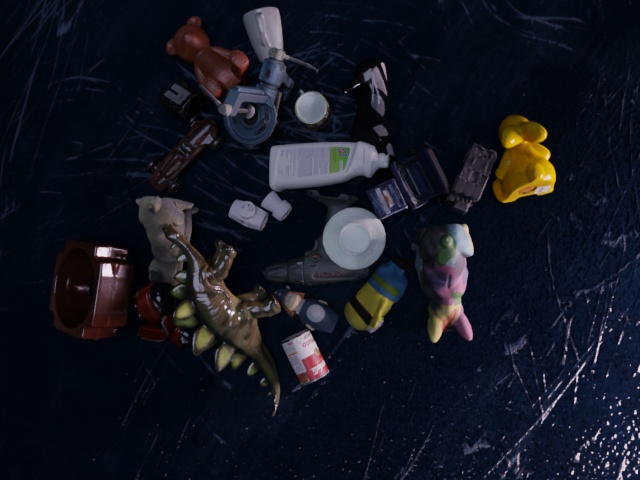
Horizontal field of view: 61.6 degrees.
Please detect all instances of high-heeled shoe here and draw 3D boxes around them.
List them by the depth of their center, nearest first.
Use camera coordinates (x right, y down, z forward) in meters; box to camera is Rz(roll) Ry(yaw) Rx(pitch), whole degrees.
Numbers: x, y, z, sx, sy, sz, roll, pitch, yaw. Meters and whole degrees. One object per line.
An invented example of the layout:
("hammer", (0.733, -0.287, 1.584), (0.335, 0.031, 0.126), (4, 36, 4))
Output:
("high-heeled shoe", (0.134, -0.265, 1.166), (0.145, 0.086, 0.248), (-39, 111, -32))

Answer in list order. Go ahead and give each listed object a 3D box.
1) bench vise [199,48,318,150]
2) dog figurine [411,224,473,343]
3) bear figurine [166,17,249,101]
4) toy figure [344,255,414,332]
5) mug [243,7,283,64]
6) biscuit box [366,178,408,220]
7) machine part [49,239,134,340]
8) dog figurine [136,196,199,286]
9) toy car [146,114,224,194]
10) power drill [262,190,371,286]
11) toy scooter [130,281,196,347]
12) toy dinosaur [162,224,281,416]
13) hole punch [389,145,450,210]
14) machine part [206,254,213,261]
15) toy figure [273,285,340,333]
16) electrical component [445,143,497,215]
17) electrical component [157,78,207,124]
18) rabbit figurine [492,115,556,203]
("bench vise", (-0.133, -0.287, 1.099), (0.129, 0.240, 0.223), (36, 111, 9))
("dog figurine", (0.255, 0.093, 1.082), (0.109, 0.191, 0.219), (-5, 73, -1))
("bear figurine", (-0.248, -0.400, 1.163), (0.120, 0.132, 0.196), (-42, 91, 0))
("toy figure", (0.125, 0.113, 1.139), (0.089, 0.082, 0.180), (35, 100, 24))
("mug", (-0.115, -0.440, 1.163), (0.081, 0.109, 0.107), (-15, 100, -2))
("biscuit box", (0.135, -0.079, 1.077), (0.059, 0.202, 0.062), (-26, 89, 9))
("machine part", (-0.491, 0.104, 1.156), (0.201, 0.087, 0.201), (6, 89, 40))
("dog figurine", (-0.335, 0.010, 1.146), (0.121, 0.172, 0.190), (3, 82, 17))
("toy car", (-0.306, -0.191, 1.202), (0.202, 0.053, 0.089), (-44, 88, 3))
("power drill", (-0.002, -0.003, 1.153), (0.232, 0.086, 0.207), (5, 86, 4))
("toy scooter", (-0.359, 0.168, 1.174), (0.135, 0.075, 0.183), (-7, 124, 23))
("toy dinosaur", (-0.190, 0.166, 1.135), (0.198, 0.105, 0.471), (-39, 103, -10))
("hole punch", (0.199, -0.122, 1.114), (0.092, 0.116, 0.142), (-29, 88, -1))
("machine part", (-0.240, 0.097, 1.197), (0.084, 0.039, 0.138), (8, 91, 11))
("toy figure", (-0.033, 0.147, 1.167), (0.154, 0.057, 0.064), (27, 50, 6))
("electrical component", (0.307, -0.120, 1.105), (0.058, 0.115, 0.134), (23, 92, 10))
("electrical component", (-0.317, -0.316, 1.189), (0.119, 0.047, 0.075), (38, 78, 23))
("rabbit figurine", (0.402, -0.180, 1.092), (0.122, 0.162, 0.173), (-11, 70, 18))
